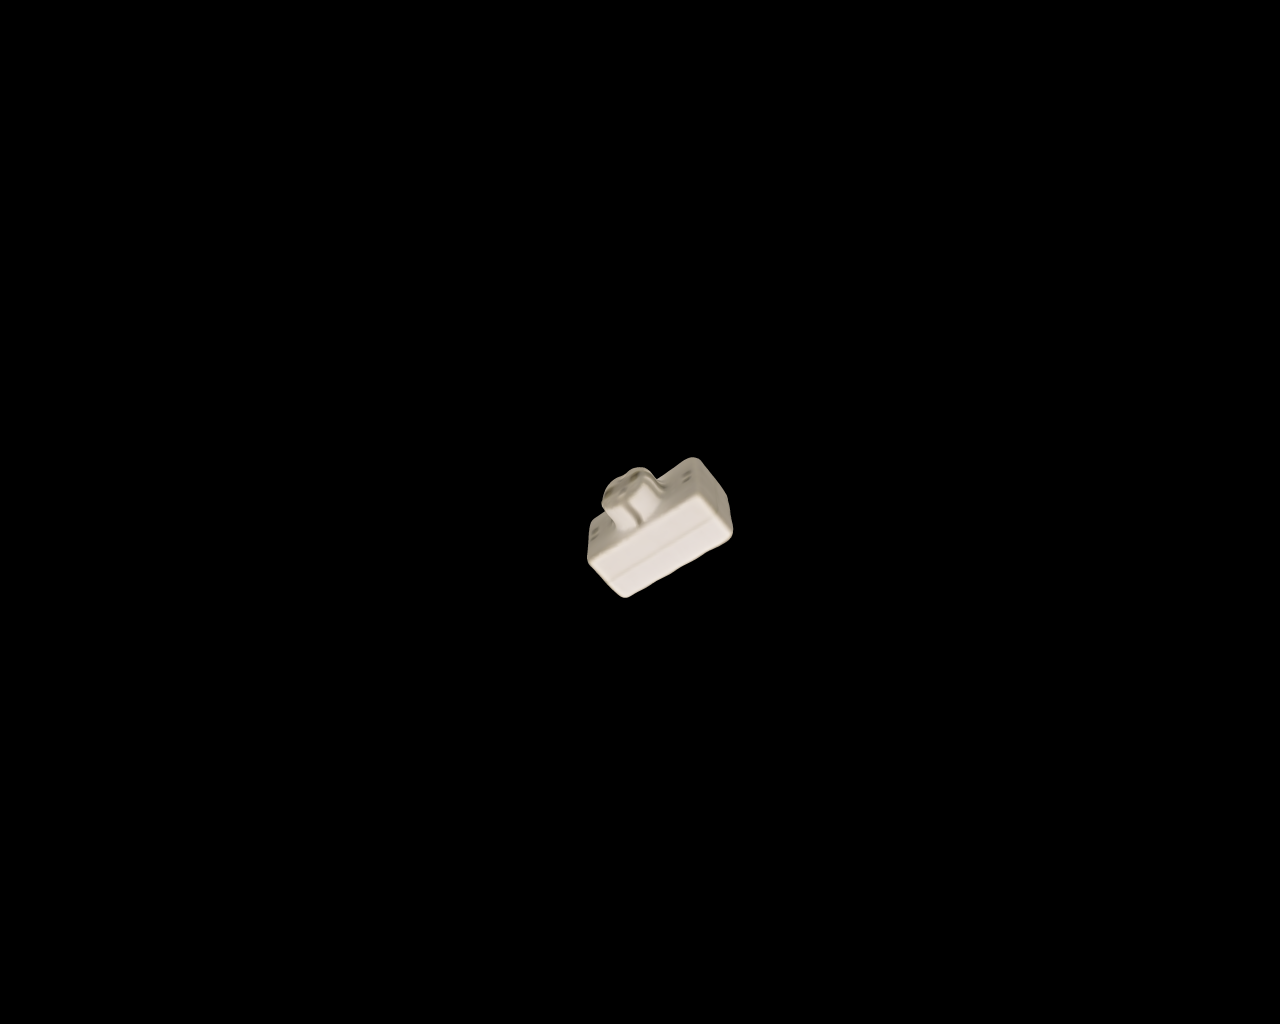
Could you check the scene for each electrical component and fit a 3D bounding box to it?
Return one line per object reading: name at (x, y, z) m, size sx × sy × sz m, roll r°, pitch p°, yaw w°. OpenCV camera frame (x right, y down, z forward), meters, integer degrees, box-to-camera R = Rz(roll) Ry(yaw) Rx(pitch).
electrical component at (0.001, -0.003, 0.650) m, size 0.083 × 0.075 × 0.047 m, roll -32°, pitch 26°, yaw 18°
